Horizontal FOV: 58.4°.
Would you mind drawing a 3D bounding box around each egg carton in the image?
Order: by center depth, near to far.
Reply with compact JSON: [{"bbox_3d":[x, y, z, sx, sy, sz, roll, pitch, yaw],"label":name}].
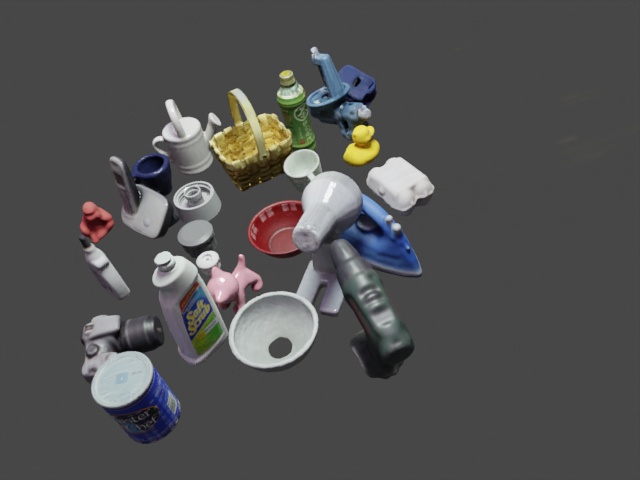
[{"bbox_3d":[0.178,-0.122,1.290,0.107,0.069,0.150,-31,49,-17],"label":"egg carton"}]

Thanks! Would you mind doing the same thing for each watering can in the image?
[{"bbox_3d":[-0.340,-0.273,1.456,0.173,0.194,0.100,-33,49,-18],"label":"watering can"}]

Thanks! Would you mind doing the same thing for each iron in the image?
[{"bbox_3d":[0.107,-0.033,1.173,0.119,0.142,0.257,-39,52,-23],"label":"iron"}]

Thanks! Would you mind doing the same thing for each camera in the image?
[{"bbox_3d":[-0.375,0.197,1.092,0.137,0.101,0.143,-15,46,-1],"label":"camera"}]

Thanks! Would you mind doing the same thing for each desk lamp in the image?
[{"bbox_3d":[0.010,0.004,1.109,0.117,0.214,0.203,7,50,19],"label":"desk lamp"}]

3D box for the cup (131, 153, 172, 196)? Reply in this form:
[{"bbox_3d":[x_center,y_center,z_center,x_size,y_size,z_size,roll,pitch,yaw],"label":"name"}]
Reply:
[{"bbox_3d":[-0.418,-0.148,1.426,0.118,0.095,0.091,-33,49,-18],"label":"cup"}]

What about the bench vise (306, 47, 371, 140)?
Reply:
[{"bbox_3d":[0.049,-0.377,1.451,0.206,0.220,0.122,16,53,25],"label":"bench vise"}]

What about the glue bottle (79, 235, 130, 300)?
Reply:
[{"bbox_3d":[-0.457,0.052,1.194,0.077,0.173,0.037,28,59,32],"label":"glue bottle"}]

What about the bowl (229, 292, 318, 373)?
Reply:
[{"bbox_3d":[-0.079,0.181,1.060,0.167,0.075,0.167,-6,47,7],"label":"bowl"}]

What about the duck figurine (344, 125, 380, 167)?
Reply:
[{"bbox_3d":[0.099,-0.237,1.402,0.105,0.086,0.077,-40,52,-23],"label":"duck figurine"}]

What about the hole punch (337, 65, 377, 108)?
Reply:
[{"bbox_3d":[0.097,-0.419,1.568,0.100,0.091,0.109,14,52,24],"label":"hole punch"}]

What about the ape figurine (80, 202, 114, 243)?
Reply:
[{"bbox_3d":[-0.537,-0.051,1.364,0.078,0.092,0.076,-14,46,0],"label":"ape figurine"}]

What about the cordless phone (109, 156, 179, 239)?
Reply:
[{"bbox_3d":[-0.417,-0.101,1.319,0.147,0.185,0.094,22,56,29],"label":"cordless phone"}]

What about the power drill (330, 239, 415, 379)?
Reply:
[{"bbox_3d":[0.085,0.134,0.976,0.076,0.209,0.229,-24,47,-10],"label":"power drill"}]

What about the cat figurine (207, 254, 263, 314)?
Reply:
[{"bbox_3d":[-0.178,0.086,1.140,0.067,0.118,0.128,14,52,24],"label":"cat figurine"}]
